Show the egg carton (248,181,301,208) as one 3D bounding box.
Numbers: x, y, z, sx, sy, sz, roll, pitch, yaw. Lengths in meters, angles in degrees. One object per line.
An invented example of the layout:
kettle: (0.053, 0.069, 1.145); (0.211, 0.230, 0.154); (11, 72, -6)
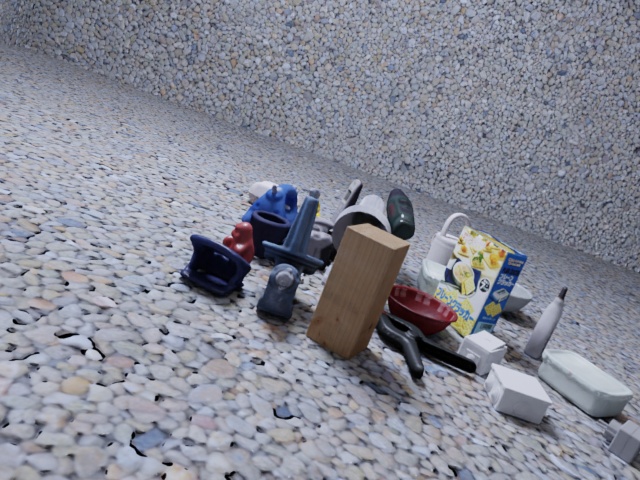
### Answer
egg carton: (-0.136, -0.124, 1.703); (0.150, 0.069, 0.107); (24, 15, 12)

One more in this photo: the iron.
iron: (-0.100, -0.086, 1.478); (0.118, 0.141, 0.259); (23, 15, 11)

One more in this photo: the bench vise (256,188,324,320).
bench vise: (-0.035, 0.023, 1.033); (0.122, 0.220, 0.207); (15, 16, -20)

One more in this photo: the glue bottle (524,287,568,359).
glue bottle: (0.518, 0.183, 1.293); (0.037, 0.173, 0.078); (29, 17, 28)

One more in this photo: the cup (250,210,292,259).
cup: (-0.108, -0.004, 1.273); (0.118, 0.095, 0.091); (16, 16, -17)

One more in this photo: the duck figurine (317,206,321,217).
duck figurine: (-0.025, -0.080, 1.664); (0.077, 0.086, 0.105); (27, 16, 22)

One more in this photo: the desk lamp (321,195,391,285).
desk lamp: (0.080, 0.011, 1.239); (0.118, 0.213, 0.203); (21, 15, 3)

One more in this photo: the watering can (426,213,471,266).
watering can: (0.381, 0.017, 1.650); (0.101, 0.194, 0.172); (4, 22, -47)

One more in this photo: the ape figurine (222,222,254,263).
ape figurine: (-0.165, 0.005, 1.170); (0.076, 0.092, 0.077); (17, 15, -12)

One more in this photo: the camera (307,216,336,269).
camera: (0.013, 0.005, 1.388); (0.137, 0.101, 0.143); (16, 16, -17)

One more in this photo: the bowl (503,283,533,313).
bowl: (0.483, 0.150, 1.554); (0.167, 0.075, 0.167); (19, 15, -5)

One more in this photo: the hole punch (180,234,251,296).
hole punch: (-0.184, 0.036, 1.037); (0.108, 0.091, 0.101); (24, 15, 13)

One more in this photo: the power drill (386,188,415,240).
power drill: (0.181, -0.017, 1.479); (0.076, 0.208, 0.229); (18, 15, -9)

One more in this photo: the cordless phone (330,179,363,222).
cordless phone: (0.078, -0.072, 1.579); (0.094, 0.185, 0.147); (14, 16, -22)
